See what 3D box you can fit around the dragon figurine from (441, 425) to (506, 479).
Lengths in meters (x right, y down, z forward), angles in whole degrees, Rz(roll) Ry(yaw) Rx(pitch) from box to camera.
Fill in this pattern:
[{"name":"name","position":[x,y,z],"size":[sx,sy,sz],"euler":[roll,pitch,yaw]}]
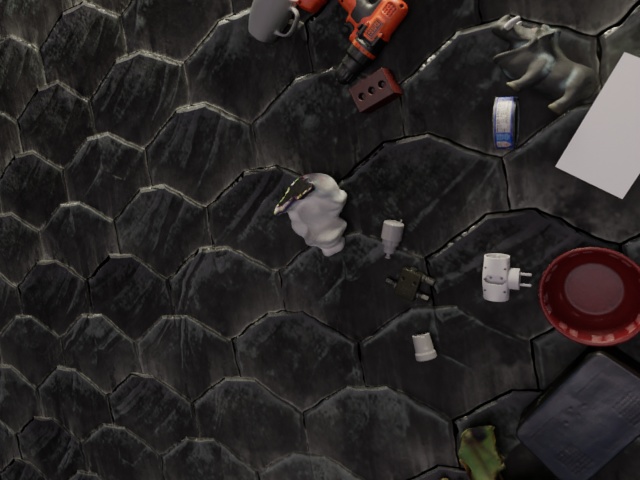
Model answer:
[{"name":"dragon figurine","position":[0.336,0.436,0.890],"size":[0.245,0.123,0.402],"euler":[50,132,18]}]

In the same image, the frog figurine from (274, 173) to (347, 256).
[{"name":"frog figurine","position":[0.003,-0.052,1.042],"size":[0.136,0.125,0.157],"euler":[-39,116,19]}]
